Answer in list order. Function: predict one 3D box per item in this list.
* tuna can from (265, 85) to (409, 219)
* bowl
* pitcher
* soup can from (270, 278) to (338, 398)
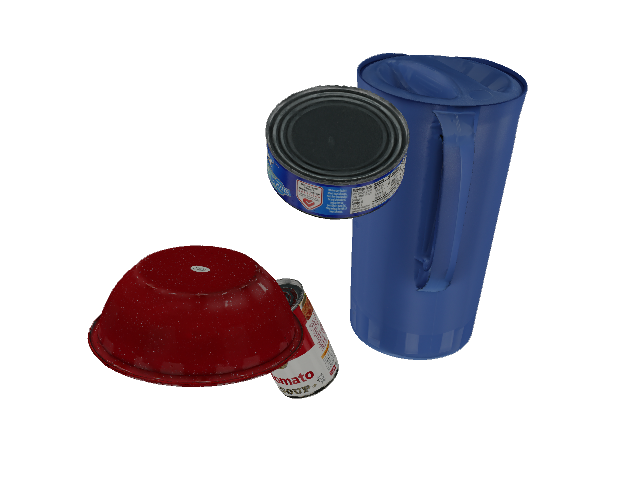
[{"bbox_3d":[0.010,-0.054,0.644,0.086,0.086,0.034,0,-42,-2],"label":"tuna can"},{"bbox_3d":[-0.091,0.046,0.791,0.162,0.055,0.162,2,22,-1],"label":"bowl"},{"bbox_3d":[0.087,-0.022,0.873,0.145,0.243,0.148,24,33,34],"label":"pitcher"},{"bbox_3d":[-0.030,0.098,1.059,0.068,0.102,0.068,-18,30,11],"label":"soup can"}]
